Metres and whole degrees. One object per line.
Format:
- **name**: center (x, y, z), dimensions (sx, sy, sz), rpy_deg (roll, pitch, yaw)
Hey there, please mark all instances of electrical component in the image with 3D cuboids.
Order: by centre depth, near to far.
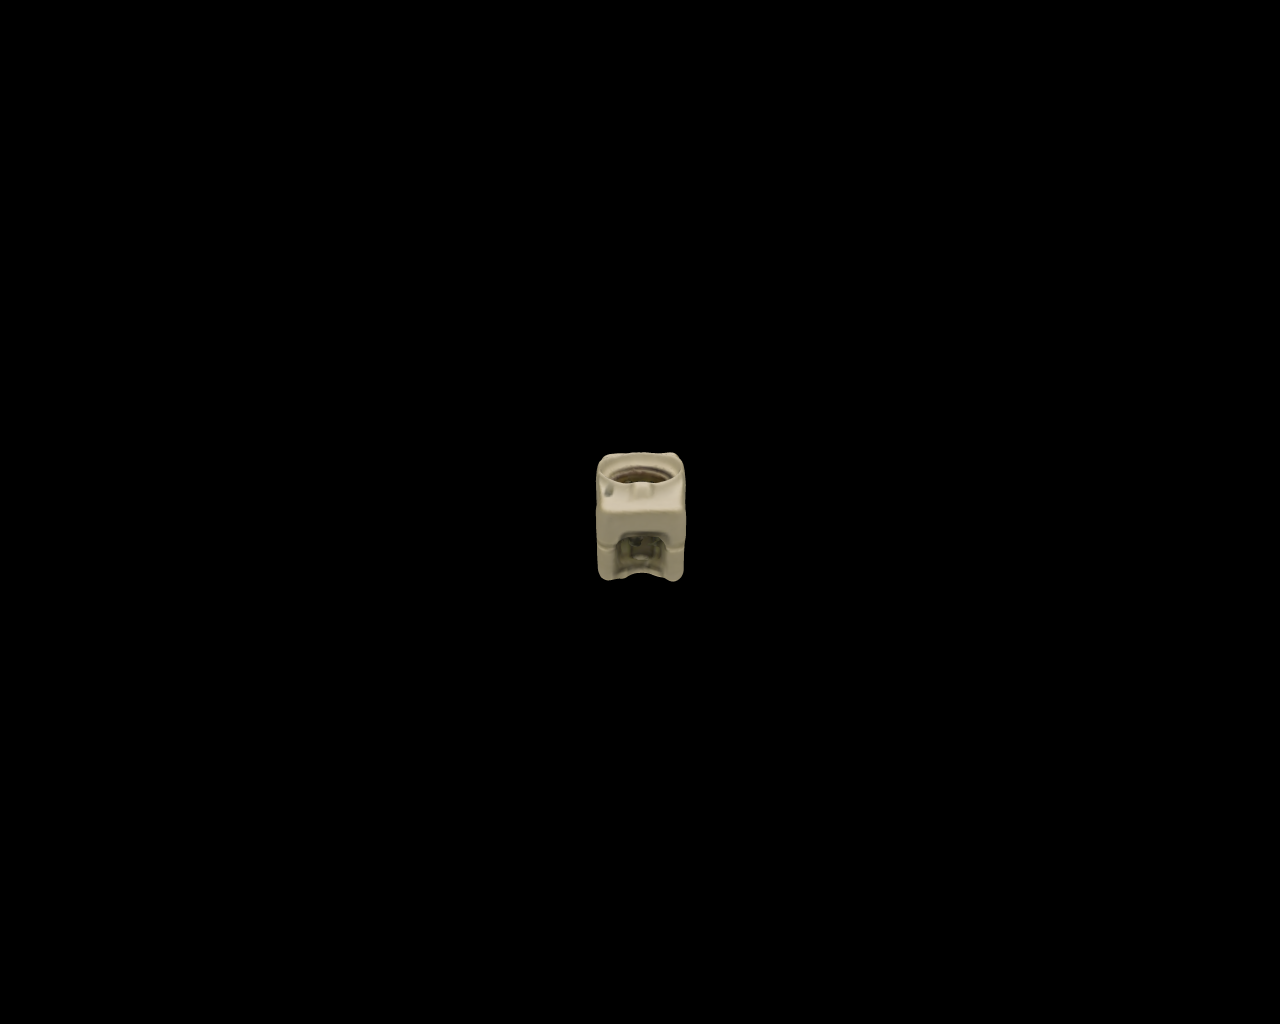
- **electrical component**: center (0.001, -0.003, 0.650), dimensions (0.050, 0.055, 0.090), rpy_deg (0, 25, 0)
